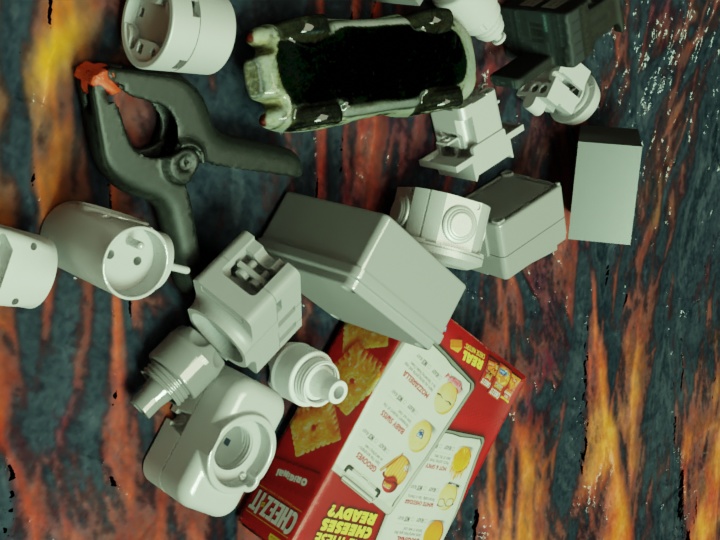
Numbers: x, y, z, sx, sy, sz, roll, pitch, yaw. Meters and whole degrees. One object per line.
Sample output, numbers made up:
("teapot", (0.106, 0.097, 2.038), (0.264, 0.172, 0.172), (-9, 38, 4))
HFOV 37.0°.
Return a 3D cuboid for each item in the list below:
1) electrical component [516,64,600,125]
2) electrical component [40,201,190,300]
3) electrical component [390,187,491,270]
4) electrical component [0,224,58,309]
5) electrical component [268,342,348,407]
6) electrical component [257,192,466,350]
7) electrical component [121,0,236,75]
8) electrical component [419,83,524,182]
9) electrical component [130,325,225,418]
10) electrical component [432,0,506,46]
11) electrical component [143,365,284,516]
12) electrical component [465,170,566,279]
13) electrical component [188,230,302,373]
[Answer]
("electrical component", (0.171, -0.154, 0.913), (0.055, 0.048, 0.066), (28, 84, -37))
("electrical component", (-0.139, -0.010, 0.648), (0.079, 0.077, 0.044), (16, 93, -45))
("electrical component", (0.059, -0.031, 0.825), (0.080, 0.080, 0.051), (15, 88, -45))
("electrical component", (-0.220, 0.010, 0.602), (0.077, 0.043, 0.079), (18, 91, -45))
("electrical component", (-0.035, 0.080, 0.786), (0.043, 0.062, 0.043), (-16, 114, -39))
("electrical component", (0.000, 0.000, 0.760), (0.109, 0.109, 0.056), (39, 74, -43))
("electrical component", (-0.107, -0.144, 0.638), (0.047, 0.055, 0.055), (1, 103, -44))
("electrical component", (0.086, -0.110, 0.850), (0.081, 0.042, 0.063), (-34, 121, -31))
("electrical component", (-0.124, 0.070, 0.713), (0.062, 0.043, 0.043), (-47, 130, -19))
("electrical component", (0.087, -0.199, 0.822), (0.078, 0.040, 0.040), (36, 78, -44))
("electrical component", (-0.098, 0.117, 0.742), (0.054, 0.059, 0.095), (34, 80, -44))
("electrical component", (0.118, -0.032, 0.891), (0.096, 0.062, 0.061), (-32, 124, -32))
("electrical component", (-0.076, 0.026, 0.713), (0.055, 0.050, 0.089), (-47, 164, -21))
